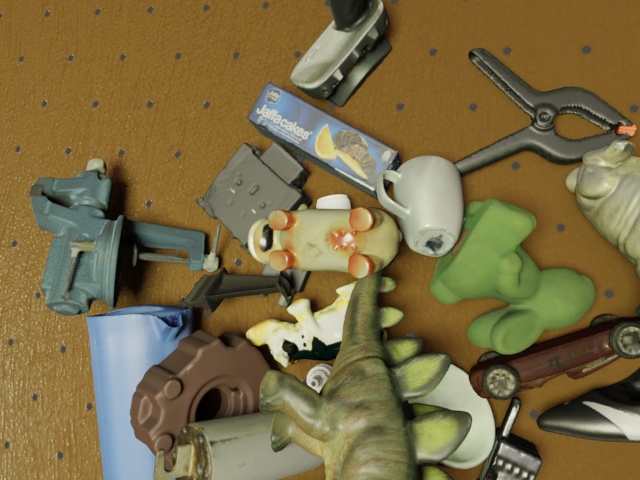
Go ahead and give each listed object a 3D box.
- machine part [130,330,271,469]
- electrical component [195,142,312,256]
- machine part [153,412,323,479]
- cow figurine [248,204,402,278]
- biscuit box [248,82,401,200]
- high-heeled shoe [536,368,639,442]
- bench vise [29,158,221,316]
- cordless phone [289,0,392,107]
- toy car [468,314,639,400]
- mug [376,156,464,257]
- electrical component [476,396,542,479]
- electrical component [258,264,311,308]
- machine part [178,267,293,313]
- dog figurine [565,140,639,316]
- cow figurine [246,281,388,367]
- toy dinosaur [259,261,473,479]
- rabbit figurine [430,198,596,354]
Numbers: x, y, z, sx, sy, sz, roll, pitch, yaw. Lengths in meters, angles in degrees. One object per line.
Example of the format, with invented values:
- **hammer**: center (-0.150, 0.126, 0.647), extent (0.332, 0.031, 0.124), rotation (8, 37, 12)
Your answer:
- **machine part**: center (-0.128, 0.197, 0.637), extent (0.056, 0.179, 0.179), rotation (3, 84, 48)
- **electrical component**: center (-0.081, -0.061, 0.716), extent (0.115, 0.058, 0.134), rotation (41, 95, 12)
- **machine part**: center (-0.072, 0.234, 0.602), extent (0.079, 0.243, 0.079), rotation (-7, 81, 45)
- **cow figurine**: center (-0.001, -0.002, 0.610), extent (0.195, 0.127, 0.085), rotation (0, 91, 33)
- **biscuit box**: center (0.004, -0.129, 0.699), extent (0.203, 0.062, 0.059), rotation (31, 90, 15)
- **high-heeled shoe**: center (0.352, 0.129, 0.576), extent (0.249, 0.086, 0.145), rotation (-8, 84, 5)
- **bench vise**: center (-0.255, -0.002, 0.714), extent (0.241, 0.128, 0.224), rotation (7, 50, -15)
- **cordless phone**: center (0.016, -0.250, 0.648), extent (0.089, 0.184, 0.146), rotation (42, 94, 9)
- **toy car**: center (0.265, 0.131, 0.594), extent (0.202, 0.089, 0.053), rotation (-20, 81, 9)
- **mug**: center (0.118, -0.039, 0.621), extent (0.109, 0.107, 0.080), rotation (21, 133, -20)
- **electrical component**: center (0.216, 0.240, 0.602), extent (0.048, 0.074, 0.119), rotation (23, 87, 15)
- **electrical component**: center (-0.046, 0.039, 0.713), extent (0.063, 0.021, 0.094), rotation (24, 91, 15)
- **machine part**: center (-0.102, 0.061, 0.678), extent (0.139, 0.084, 0.039), rotation (-4, 108, 18)
- **dog figurine**: center (0.333, 0.003, 0.564), extent (0.121, 0.172, 0.190), rotation (18, 81, -24)
- **cow figurine**: center (-0.005, 0.119, 0.673), extent (0.167, 0.068, 0.098), rotation (-23, 84, 8)
- **toy dinosaur**: center (0.042, 0.185, 0.529), extent (0.199, 0.105, 0.471), rotation (-1, 59, 4)
- **rabbit figurine**: center (0.223, 0.051, 0.601), extent (0.170, 0.121, 0.159), rotation (28, 84, 0)
